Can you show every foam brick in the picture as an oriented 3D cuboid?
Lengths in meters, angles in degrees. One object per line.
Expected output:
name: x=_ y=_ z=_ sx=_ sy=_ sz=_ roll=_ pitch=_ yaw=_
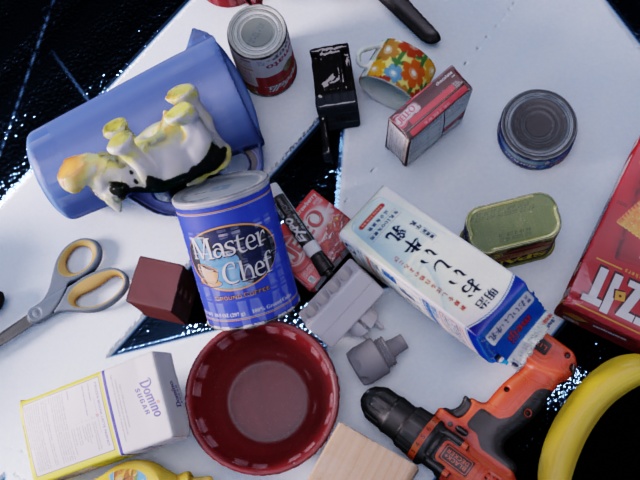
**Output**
foam brick: x=-0.168 y=0.055 z=1.147 sx=0.051 sy=0.078 sz=0.053 roll=12 pitch=77 yaw=10

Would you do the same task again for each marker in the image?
marker: x=-0.022 y=-0.010 z=1.148 sx=0.020 sy=0.020 sz=0.121 roll=-34 pitch=74 yaw=-4

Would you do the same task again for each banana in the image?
banana: x=0.275 y=0.182 z=1.083 sx=0.198 sy=0.037 sz=0.070 roll=-48 pitch=38 yaw=1

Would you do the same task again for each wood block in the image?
wood block: x=0.011 y=0.296 z=1.061 sx=0.090 sy=0.091 sz=0.206 roll=28 pitch=79 yaw=11

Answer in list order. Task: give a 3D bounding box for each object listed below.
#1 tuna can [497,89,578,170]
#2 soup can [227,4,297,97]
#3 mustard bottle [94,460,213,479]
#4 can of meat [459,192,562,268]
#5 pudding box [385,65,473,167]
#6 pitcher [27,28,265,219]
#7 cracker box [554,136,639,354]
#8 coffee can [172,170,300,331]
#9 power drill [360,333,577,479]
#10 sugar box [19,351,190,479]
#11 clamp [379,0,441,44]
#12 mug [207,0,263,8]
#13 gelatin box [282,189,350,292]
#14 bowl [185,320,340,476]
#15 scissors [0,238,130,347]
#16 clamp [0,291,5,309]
tuna can: x=0.240 y=-0.122 z=1.177 sx=0.086 sy=0.034 sz=0.086 roll=-1 pitch=76 yaw=4
soup can: x=-0.064 y=-0.211 z=1.194 sx=0.068 sy=0.102 sz=0.068 roll=-1 pitch=74 yaw=4
mustard bottle: x=-0.201 y=0.280 z=1.102 sx=0.191 sy=0.058 sz=0.096 roll=-17 pitch=75 yaw=1
can of meat: x=0.200 y=-0.008 z=1.125 sx=0.102 sy=0.084 sz=0.057 roll=-14 pitch=75 yaw=1
pudding box: x=0.115 y=-0.132 z=1.150 sx=0.090 sy=0.113 sz=0.039 roll=-39 pitch=79 yaw=-5
pitcher: x=-0.187 y=-0.108 z=1.170 sx=0.243 sy=0.145 sz=0.149 roll=-25 pitch=42 yaw=2
cracker box: x=0.366 y=0.014 z=1.110 sx=0.164 sy=0.072 sz=0.213 roll=26 pitch=80 yaw=12
coffee can: x=-0.086 y=0.010 z=1.108 sx=0.103 sy=0.103 sz=0.140 roll=-14 pitch=107 yaw=2
power drill: x=0.159 y=0.159 z=1.102 sx=0.184 sy=0.057 sz=0.187 roll=36 pitch=83 yaw=15
sugar box: x=-0.225 y=0.186 z=1.111 sx=0.176 sy=0.048 sz=0.093 roll=-20 pitch=75 yaw=17
clamp: x=0.066 y=-0.330 z=1.246 sx=0.210 sy=0.036 sz=0.164 roll=19 pitch=78 yaw=10
mug: x=-0.103 y=-0.314 z=1.234 sx=0.093 sy=0.081 sz=0.117 roll=-39 pitch=75 yaw=-5
gelatin box: x=-0.008 y=0.002 z=1.170 sx=0.073 sy=0.030 sz=0.089 roll=39 pitch=82 yaw=14
bowl: x=-0.058 y=0.166 z=1.119 sx=0.162 sy=0.055 sz=0.162 roll=-1 pitch=75 yaw=5
scissors: x=-0.313 y=0.063 z=1.189 sx=0.201 sy=0.016 sz=0.096 roll=-19 pitch=72 yaw=-2
clamp: x=-0.425 y=0.109 z=1.179 sx=0.120 sy=0.039 sz=0.171 roll=13 pitch=79 yaw=13
